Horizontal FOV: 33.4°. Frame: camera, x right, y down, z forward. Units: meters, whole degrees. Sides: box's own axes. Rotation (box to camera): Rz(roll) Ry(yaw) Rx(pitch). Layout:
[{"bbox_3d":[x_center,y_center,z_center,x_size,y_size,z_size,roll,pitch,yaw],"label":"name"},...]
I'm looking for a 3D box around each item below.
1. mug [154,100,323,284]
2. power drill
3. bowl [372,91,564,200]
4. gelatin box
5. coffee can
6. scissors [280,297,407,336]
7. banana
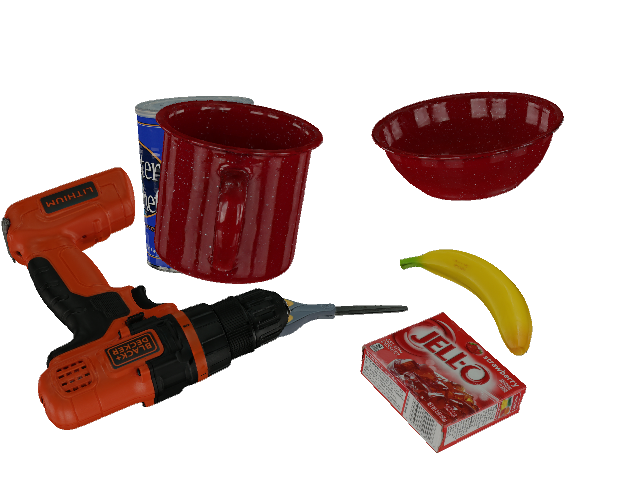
[{"bbox_3d":[-0.049,-0.023,0.594,0.093,0.081,0.117,6,22,-8],"label":"mug"},{"bbox_3d":[-0.138,0.032,0.781,0.184,0.188,0.057,-21,-36,-21],"label":"power drill"},{"bbox_3d":[0.127,-0.077,0.914,0.162,0.055,0.162,-8,24,3],"label":"bowl"},{"bbox_3d":[0.081,0.093,0.722,0.073,0.030,0.089,-19,44,-29],"label":"gelatin box"},{"bbox_3d":[-0.107,-0.052,0.940,0.103,0.140,0.103,-2,14,0],"label":"coffee can"},{"bbox_3d":[-0.001,0.087,1.189,0.201,0.016,0.096,4,22,1],"label":"scissors"},{"bbox_3d":[0.168,0.055,1.119,0.069,0.037,0.198,-38,40,-13],"label":"banana"}]
